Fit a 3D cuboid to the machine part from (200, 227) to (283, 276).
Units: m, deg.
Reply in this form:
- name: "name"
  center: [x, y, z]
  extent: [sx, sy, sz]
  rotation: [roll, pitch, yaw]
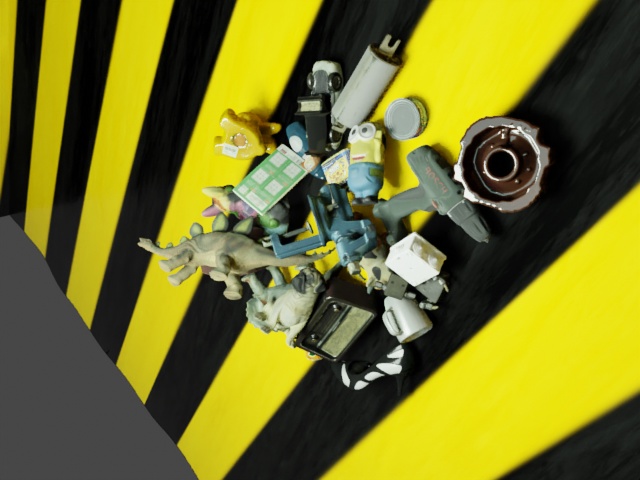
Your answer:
- name: "machine part"
  center: [-0.215, 0.031, 1.462]
  extent: [0.202, 0.201, 0.087]
  rotation: [1, 108, 44]

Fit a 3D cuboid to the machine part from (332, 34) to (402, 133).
- name: "machine part"
  center: [0.096, -0.319, 1.128]
  extent: [0.079, 0.079, 0.243]
  rotation: [50, 132, 19]

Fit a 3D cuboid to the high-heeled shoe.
- name: "high-heeled shoe"
  center: [0.121, 0.292, 1.322]
  extent: [0.249, 0.086, 0.145]
  rotation: [9, 107, 38]

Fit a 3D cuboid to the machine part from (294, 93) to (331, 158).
- name: "machine part"
  center: [-0.013, -0.255, 1.208]
  extent: [0.084, 0.039, 0.138]
  rotation: [0, 105, 30]

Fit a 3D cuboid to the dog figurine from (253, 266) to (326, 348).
- name: "dog figurine"
  center: [-0.061, 0.143, 1.315]
  extent: [0.190, 0.121, 0.172]
  rotation: [-58, 26, 3]

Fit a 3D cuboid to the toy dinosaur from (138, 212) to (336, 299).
- name: "toy dinosaur"
  center: [-0.206, 0.031, 1.274]
  extent: [0.472, 0.198, 0.105]
  rotation: [10, 143, 10]

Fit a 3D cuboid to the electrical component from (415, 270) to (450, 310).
- name: "electrical component"
  center: [0.243, 0.101, 1.156]
  extent: [0.078, 0.045, 0.102]
  rotation: [42, 130, 24]

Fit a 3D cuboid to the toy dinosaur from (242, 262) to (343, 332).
- name: "toy dinosaur"
  center: [-0.069, 0.149, 1.431]
  extent: [0.405, 0.131, 0.192]
  rotation: [-9, 110, 41]

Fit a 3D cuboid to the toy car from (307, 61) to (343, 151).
- name: "toy car"
  center: [0.014, -0.304, 1.229]
  extent: [0.074, 0.056, 0.201]
  rotation: [14, 115, 34]

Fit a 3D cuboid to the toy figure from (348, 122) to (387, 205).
- name: "toy figure"
  center: [0.100, -0.163, 1.144]
  extent: [0.082, 0.089, 0.180]
  rotation: [-1, 86, 15]

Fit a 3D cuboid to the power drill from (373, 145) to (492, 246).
- name: "power drill"
  center: [0.217, -0.061, 1.102]
  extent: [0.207, 0.086, 0.232]
  rotation: [-36, 79, 49]

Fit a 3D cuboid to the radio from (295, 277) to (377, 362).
- name: "radio"
  center: [0.036, 0.198, 1.328]
  extent: [0.131, 0.073, 0.229]
  rotation: [22, 129, -12]

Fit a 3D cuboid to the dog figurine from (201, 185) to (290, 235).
- name: "dog figurine"
  center: [-0.194, -0.083, 1.380]
  extent: [0.192, 0.219, 0.108]
  rotation: [-105, 18, -56]

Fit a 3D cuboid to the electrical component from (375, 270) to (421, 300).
- name: "electrical component"
  center: [0.169, 0.096, 1.169]
  extent: [0.094, 0.021, 0.063]
  rotation: [17, 118, 4]

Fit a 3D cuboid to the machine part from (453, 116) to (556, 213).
- name: "machine part"
  center: [0.331, -0.138, 0.967]
  extent: [0.180, 0.056, 0.179]
  rotation: [9, 106, 34]

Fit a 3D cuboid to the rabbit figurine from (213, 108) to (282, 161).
- name: "rabbit figurine"
  center: [-0.181, -0.281, 1.370]
  extent: [0.162, 0.173, 0.121]
  rotation: [8, 119, -6]

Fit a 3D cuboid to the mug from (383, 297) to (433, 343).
- name: "mug"
  center: [0.182, 0.169, 1.202]
  extent: [0.107, 0.109, 0.080]
  rotation: [63, 144, 25]

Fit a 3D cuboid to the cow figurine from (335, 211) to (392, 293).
- name: "cow figurine"
  center: [0.112, 0.034, 1.233]
  extent: [0.195, 0.085, 0.127]
  rotation: [38, 122, 25]

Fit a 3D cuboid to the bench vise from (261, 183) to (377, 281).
- name: "bench vise"
  center: [-0.004, -0.007, 1.163]
  extent: [0.128, 0.241, 0.223]
  rotation: [68, -175, -75]

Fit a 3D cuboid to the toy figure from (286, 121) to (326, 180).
- name: "toy figure"
  center: [-0.029, -0.211, 1.303]
  extent: [0.154, 0.058, 0.064]
  rotation: [61, 164, 6]
